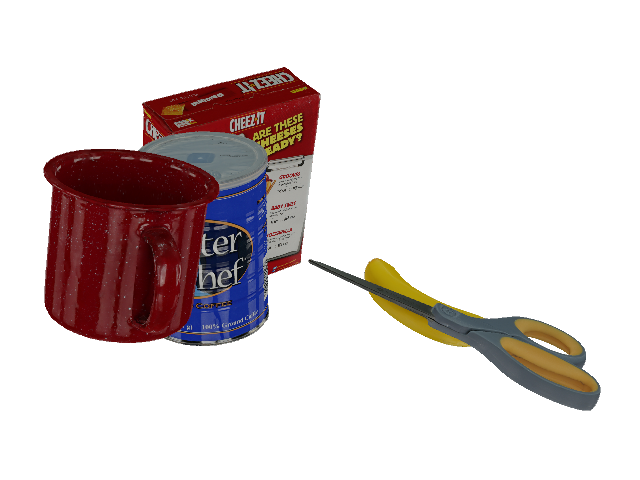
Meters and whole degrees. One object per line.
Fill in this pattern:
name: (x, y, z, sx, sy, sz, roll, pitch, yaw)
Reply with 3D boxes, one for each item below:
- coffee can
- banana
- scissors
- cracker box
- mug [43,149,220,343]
coffee can: (-0.092, -0.003, 0.846, 0.103, 0.140, 0.103, 0, 28, 0)
banana: (0.097, 0.063, 1.042, 0.069, 0.037, 0.198, 1, 20, -43)
scissors: (0.096, 0.050, 0.710, 0.202, 0.016, 0.096, 29, 23, 18)
cracker box: (-0.093, -0.052, 1.064, 0.163, 0.214, 0.072, -20, 45, -30)
mug: (-0.100, 0.008, 0.570, 0.093, 0.081, 0.117, -3, 24, -31)
